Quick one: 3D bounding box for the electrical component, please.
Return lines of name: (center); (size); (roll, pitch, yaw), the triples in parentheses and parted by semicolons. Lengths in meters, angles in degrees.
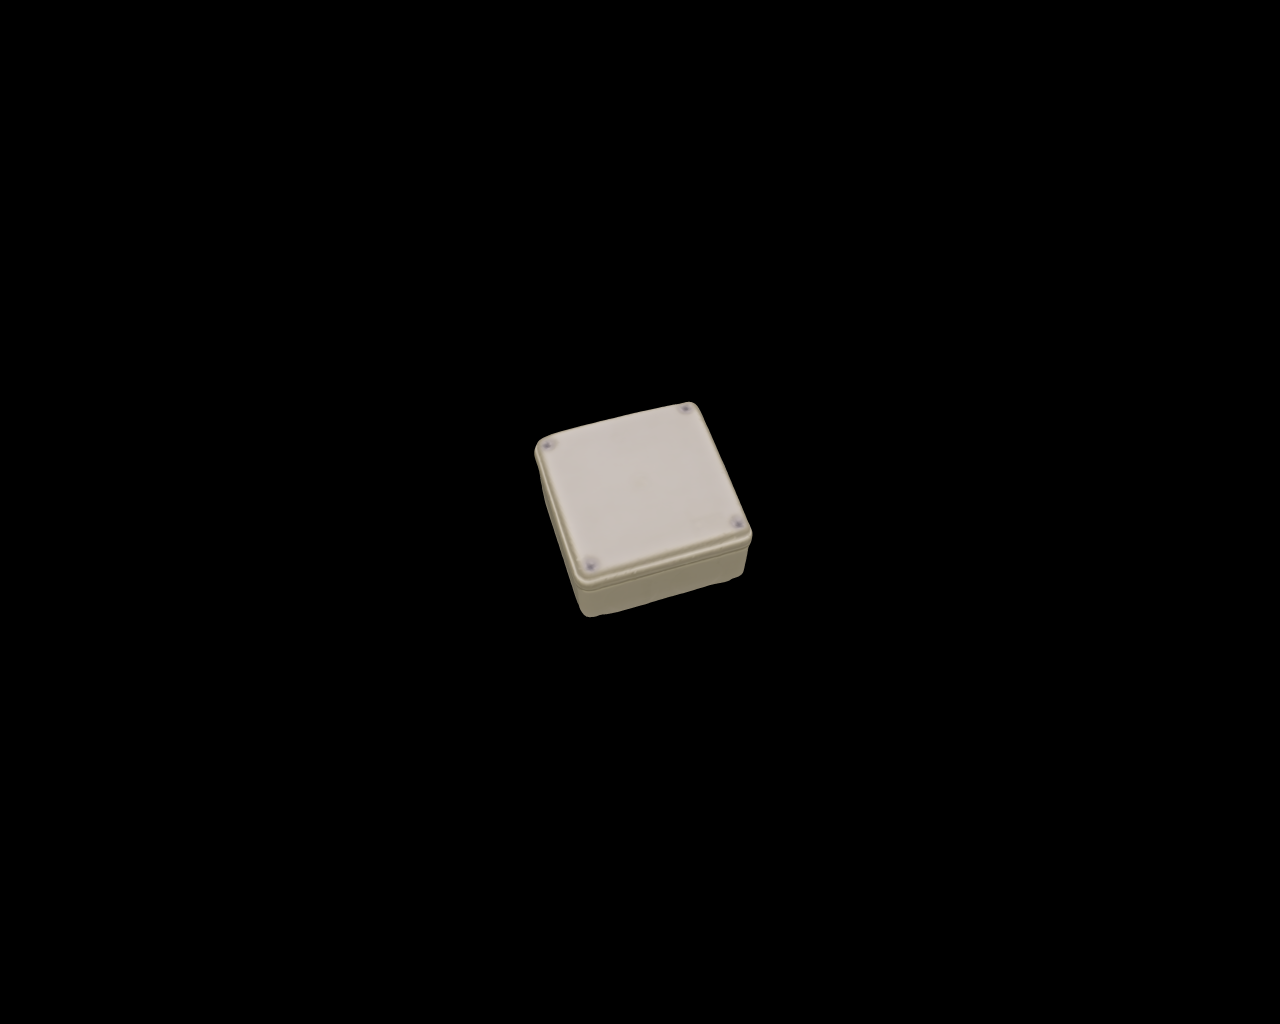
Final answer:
electrical component: (0.001, -0.003, 0.650); (0.109, 0.109, 0.056); (-15, -32, -9)
